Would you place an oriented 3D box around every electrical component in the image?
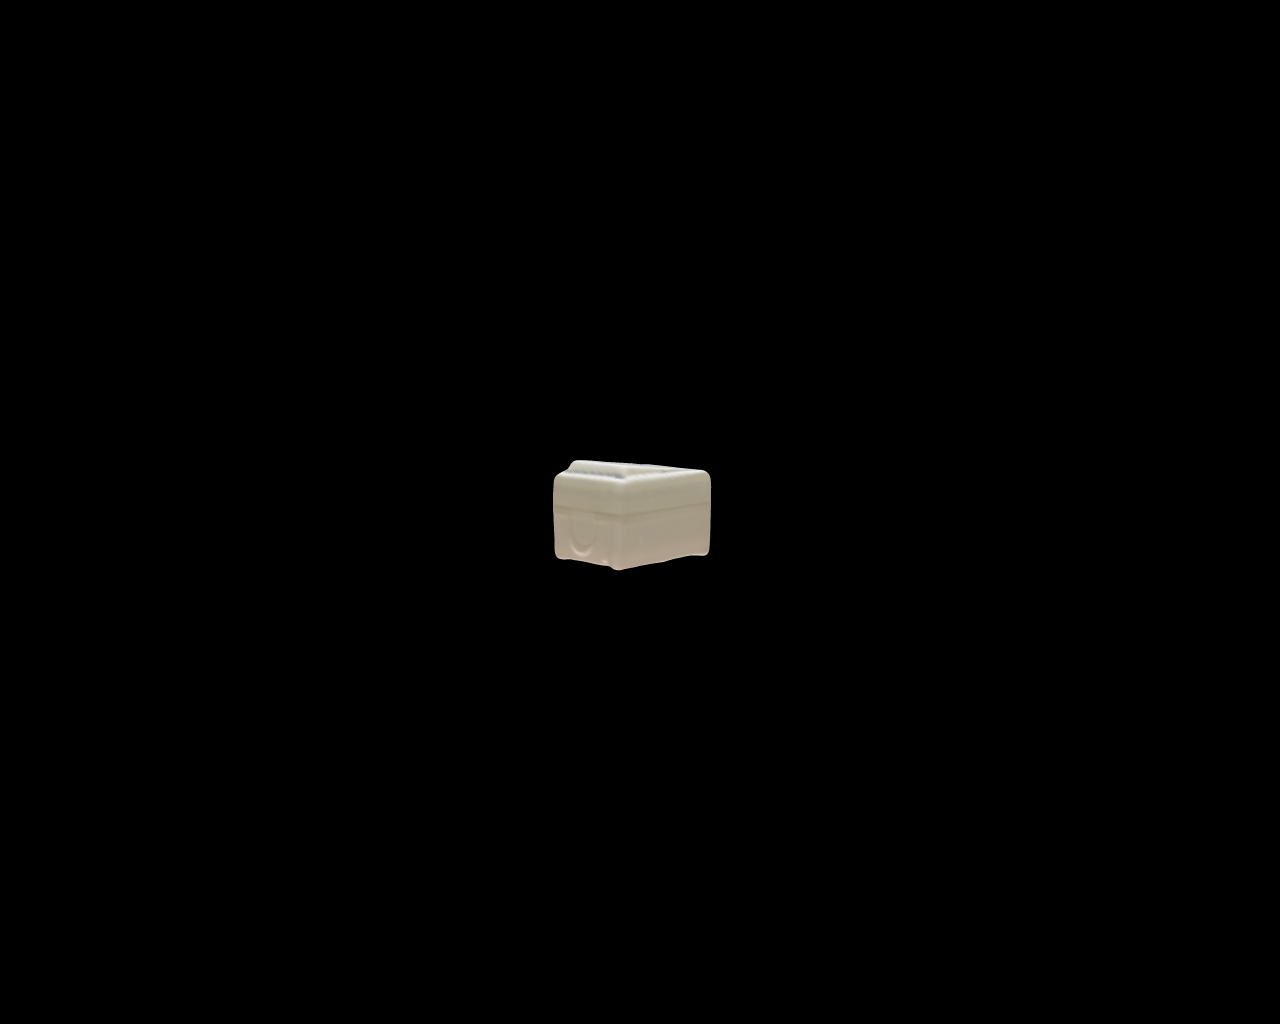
[{"bbox_3d":[0.001,-0.003,0.650,0.096,0.061,0.062,-8,12,-43],"label":"electrical component"}]
